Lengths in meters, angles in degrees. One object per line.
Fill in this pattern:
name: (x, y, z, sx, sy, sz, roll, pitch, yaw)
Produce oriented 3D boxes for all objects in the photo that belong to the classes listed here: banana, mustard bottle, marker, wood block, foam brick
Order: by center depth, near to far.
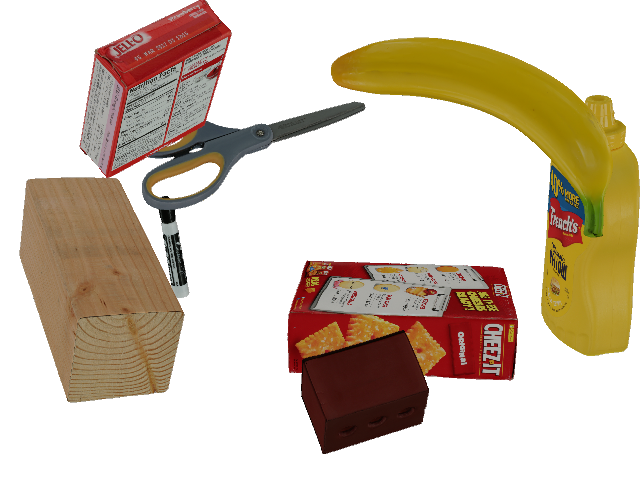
banana: (0.100, -0.081, 0.642, 0.198, 0.069, 0.037, 34, -5, 19)
foam brick: (0.030, 0.106, 0.745, 0.078, 0.051, 0.053, -15, -36, -13)
mustard bottle: (0.204, -0.016, 0.804, 0.058, 0.192, 0.096, -6, 26, -7)
wood block: (-0.199, 0.036, 0.943, 0.090, 0.091, 0.206, -2, 36, -28)
marker: (-0.163, 0.007, 1.184, 0.020, 0.121, 0.020, -5, 26, 2)

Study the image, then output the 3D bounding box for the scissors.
scissors: (-0.067, -0.091, 0.843, 0.201, 0.096, 0.016, -35, -19, -28)

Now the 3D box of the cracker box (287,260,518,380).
cracker box: (0.081, 0.078, 1.068, 0.214, 0.072, 0.164, 2, 16, 5)

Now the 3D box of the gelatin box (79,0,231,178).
gelatin box: (-0.092, -0.083, 0.586, 0.073, 0.030, 0.089, -35, -15, -31)
